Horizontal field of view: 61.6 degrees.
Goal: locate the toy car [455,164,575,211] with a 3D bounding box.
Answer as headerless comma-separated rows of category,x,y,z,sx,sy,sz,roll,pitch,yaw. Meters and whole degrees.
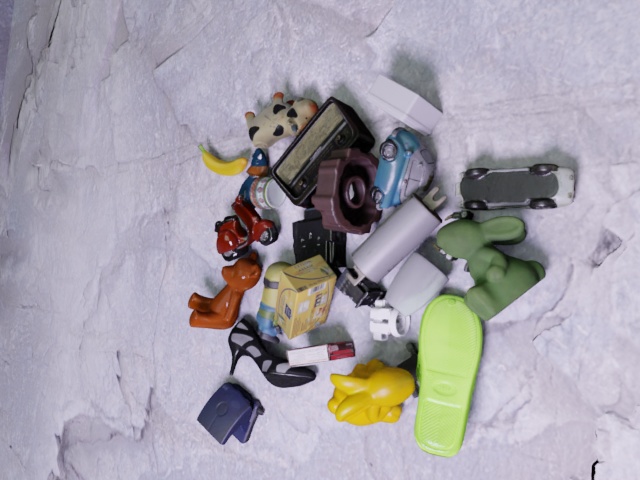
toy car,0.326,-0.088,0.915,0.202,0.056,0.073,2,91,40

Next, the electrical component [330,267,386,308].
electrical component,0.070,0.084,1.086,0.047,0.074,0.119,-55,53,21

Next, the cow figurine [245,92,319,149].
cow figurine,-0.087,-0.272,1.255,0.195,0.085,0.127,-21,65,33

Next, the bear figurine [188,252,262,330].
bear figurine,-0.224,0.116,1.285,0.195,0.132,0.120,-64,24,20

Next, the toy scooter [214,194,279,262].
toy scooter,-0.191,-0.032,1.278,0.184,0.075,0.135,-23,100,33

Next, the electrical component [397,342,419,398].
electrical component,0.176,0.243,1.010,0.063,0.021,0.094,-39,62,29

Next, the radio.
radio,0.004,-0.181,1.174,0.229,0.073,0.131,-48,58,24

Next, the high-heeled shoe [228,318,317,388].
high-heeled shoe,-0.107,0.250,1.225,0.249,0.086,0.145,0,55,23

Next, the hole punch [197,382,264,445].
hole punch,-0.214,0.407,1.263,0.142,0.092,0.115,26,97,42

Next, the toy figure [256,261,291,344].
toy figure,-0.096,0.137,1.201,0.082,0.089,0.180,23,96,33

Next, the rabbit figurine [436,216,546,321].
rabbit figurine,0.274,0.026,0.887,0.159,0.121,0.170,-42,72,10

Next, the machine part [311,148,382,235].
machine part,0.060,-0.095,1.059,0.056,0.179,0.179,6,88,43

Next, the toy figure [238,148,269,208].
toy figure,-0.162,-0.146,1.315,0.064,0.057,0.154,20,92,33

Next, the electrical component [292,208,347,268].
electrical component,-0.002,-0.004,1.166,0.115,0.058,0.134,-8,79,36

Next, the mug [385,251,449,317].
mug,0.167,0.081,0.992,0.107,0.080,0.110,-49,22,0

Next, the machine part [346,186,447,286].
machine part,0.141,-0.002,0.997,0.243,0.079,0.079,-46,58,15

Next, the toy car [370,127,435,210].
toy car,0.164,-0.128,1.024,0.103,0.109,0.161,19,105,22

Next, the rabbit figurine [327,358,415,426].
rabbit figurine,0.093,0.267,0.968,0.173,0.162,0.122,-38,53,53

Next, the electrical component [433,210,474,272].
electrical component,0.255,-0.002,0.966,0.078,0.045,0.102,32,104,39

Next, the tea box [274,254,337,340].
tea box,-0.032,0.119,1.100,0.068,0.098,0.169,52,147,30
